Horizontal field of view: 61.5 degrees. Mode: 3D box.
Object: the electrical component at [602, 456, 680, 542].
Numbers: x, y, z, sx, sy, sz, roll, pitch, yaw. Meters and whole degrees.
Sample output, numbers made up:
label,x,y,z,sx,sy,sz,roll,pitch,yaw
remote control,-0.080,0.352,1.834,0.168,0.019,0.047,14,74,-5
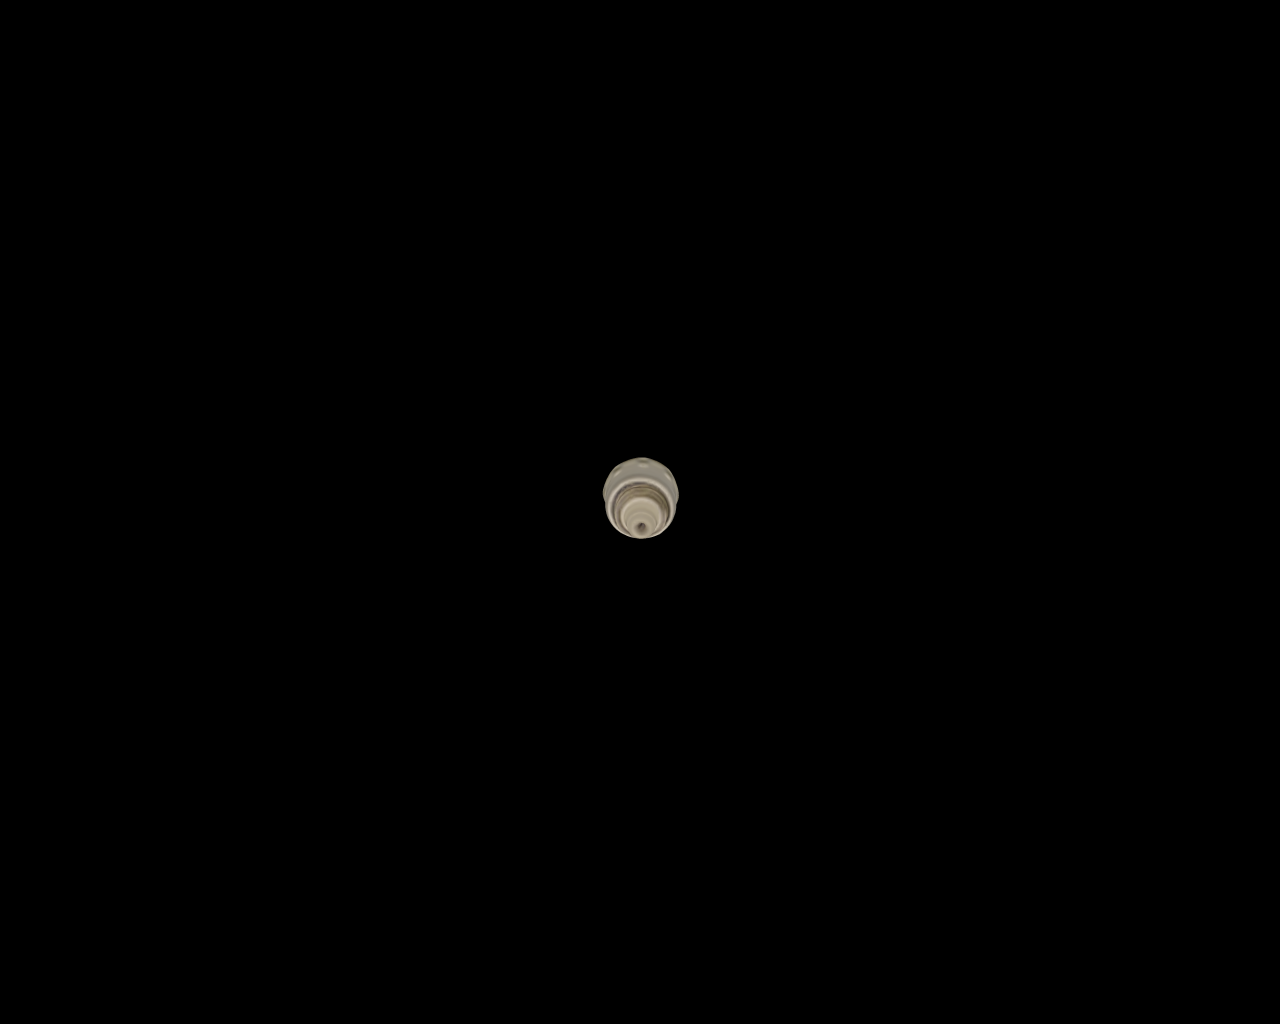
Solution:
label,x,y,z,sx,sy,sz,roll,pitch,yaw
electrical component,0.001,-0.003,0.650,0.048,0.048,0.062,0,24,0
